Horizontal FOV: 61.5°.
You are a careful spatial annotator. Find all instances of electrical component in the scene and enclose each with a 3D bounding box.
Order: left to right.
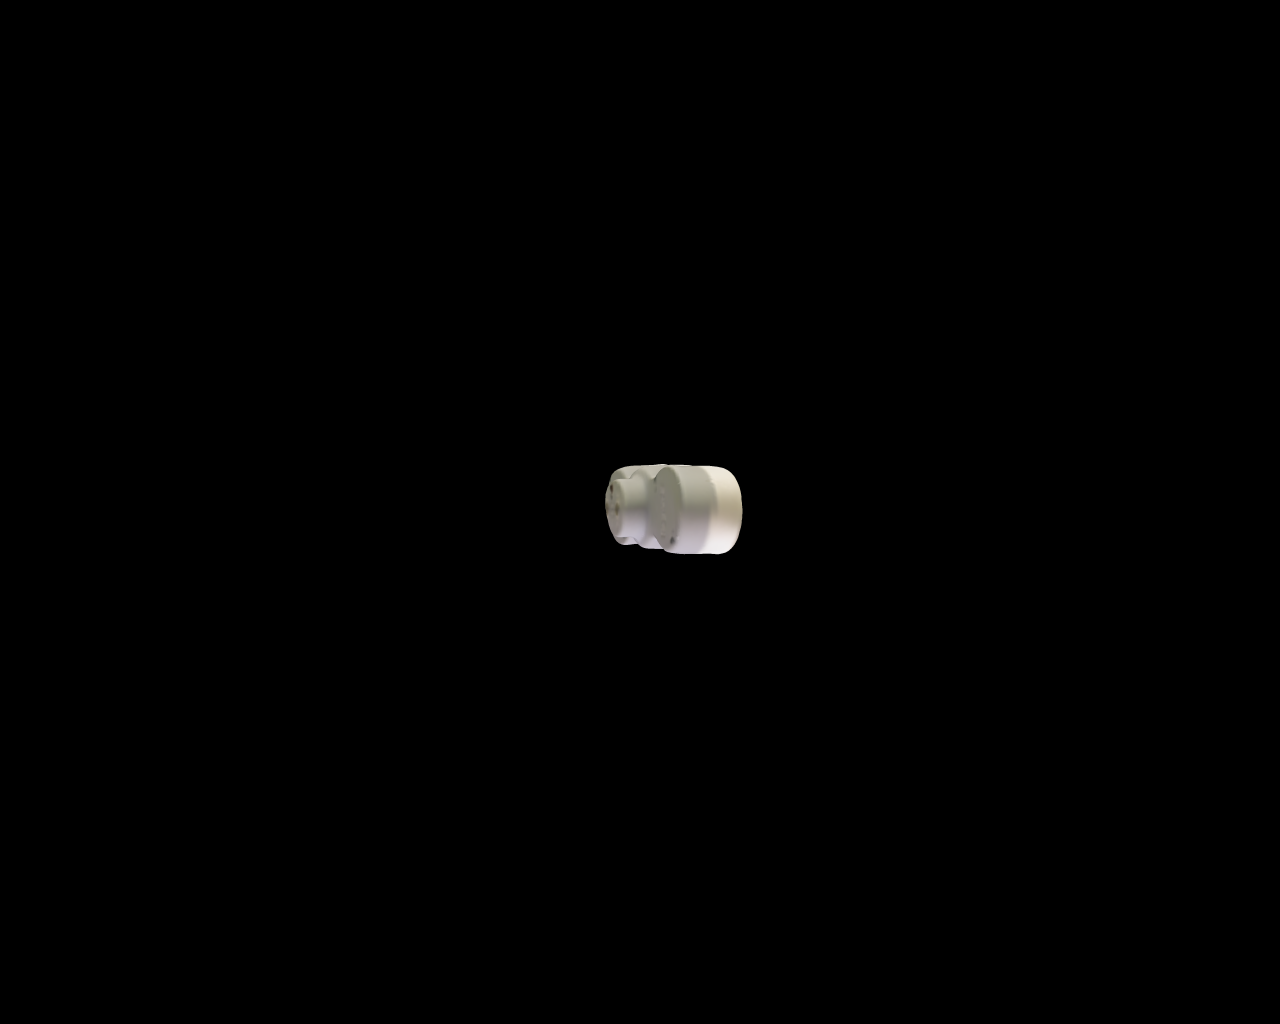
[{"bbox_3d":[0.001,-0.003,0.650,0.074,0.052,0.138,-1,3,-19],"label":"electrical component"}]
